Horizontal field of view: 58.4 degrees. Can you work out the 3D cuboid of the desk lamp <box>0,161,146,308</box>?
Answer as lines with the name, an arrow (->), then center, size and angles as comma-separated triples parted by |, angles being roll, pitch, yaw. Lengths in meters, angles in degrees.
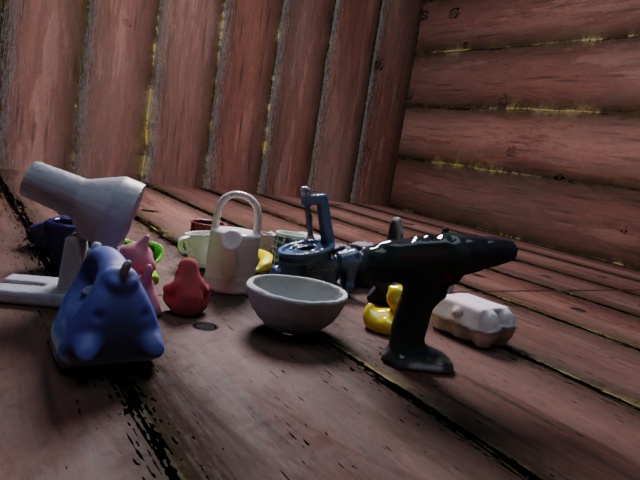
desk lamp -> -0.383, -0.007, 0.886 | 0.203, 0.213, 0.117 | 7, 9, -12

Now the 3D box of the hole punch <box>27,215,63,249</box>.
hole punch -> -0.562, -0.026, 1.233 | 0.101, 0.091, 0.109 | 9, 9, 3

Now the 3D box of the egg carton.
egg carton -> 0.277, 0.144, 1.051 | 0.108, 0.069, 0.149 | 1, 11, -41

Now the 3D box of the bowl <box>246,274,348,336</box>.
bowl -> -0.041, 0.111, 0.931 | 0.167, 0.075, 0.167 | 9, 9, -1

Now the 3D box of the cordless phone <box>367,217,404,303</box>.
cordless phone -> 0.166, 0.041, 1.224 | 0.094, 0.185, 0.148 | 11, 9, 12

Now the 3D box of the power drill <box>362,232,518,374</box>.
power drill -> 0.169, 0.087, 0.854 | 0.230, 0.208, 0.075 | 7, 9, -9

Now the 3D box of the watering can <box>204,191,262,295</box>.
watering can -> -0.163, 0.003, 1.110 | 0.101, 0.194, 0.172 | 4, 10, -26

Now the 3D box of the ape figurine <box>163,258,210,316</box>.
ape figurine -> -0.216, 0.074, 0.936 | 0.078, 0.092, 0.076 | 6, 9, -15

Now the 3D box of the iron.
iron -> -0.283, 0.068, 0.739 | 0.119, 0.141, 0.257 | 3, 11, -34

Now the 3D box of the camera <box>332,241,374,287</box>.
camera -> 0.069, 0.052, 1.336 | 0.142, 0.101, 0.137 | 14, 10, 32

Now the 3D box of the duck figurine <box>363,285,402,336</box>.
duck figurine -> 0.130, 0.120, 1.005 | 0.104, 0.086, 0.077 | 10, 9, 7

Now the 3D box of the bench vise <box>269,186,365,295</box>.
bench vise -> 0.004, 0.002, 1.200 | 0.208, 0.220, 0.121 | 2, 11, -36

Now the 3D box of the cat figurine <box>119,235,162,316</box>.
cat figurine -> -0.292, 0.051, 0.923 | 0.067, 0.118, 0.127 | 3, 10, -31

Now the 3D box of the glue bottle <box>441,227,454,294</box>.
glue bottle -> 0.261, 0.058, 1.249 | 0.077, 0.173, 0.037 | 15, 11, 36

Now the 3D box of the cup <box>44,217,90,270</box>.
cup -> -0.477, 0.008, 1.092 | 0.092, 0.095, 0.117 | 5, 9, -21
